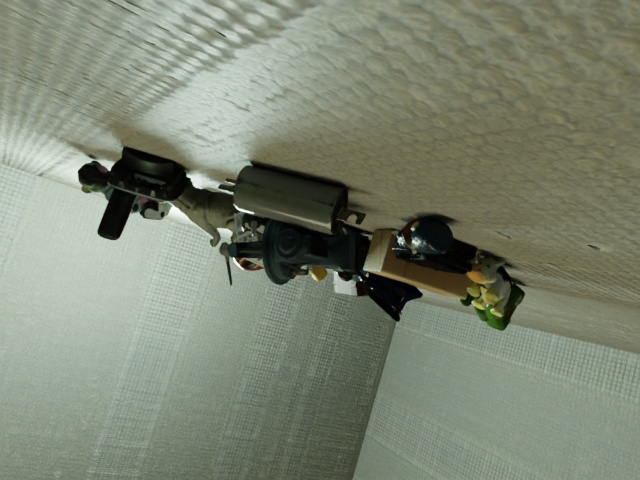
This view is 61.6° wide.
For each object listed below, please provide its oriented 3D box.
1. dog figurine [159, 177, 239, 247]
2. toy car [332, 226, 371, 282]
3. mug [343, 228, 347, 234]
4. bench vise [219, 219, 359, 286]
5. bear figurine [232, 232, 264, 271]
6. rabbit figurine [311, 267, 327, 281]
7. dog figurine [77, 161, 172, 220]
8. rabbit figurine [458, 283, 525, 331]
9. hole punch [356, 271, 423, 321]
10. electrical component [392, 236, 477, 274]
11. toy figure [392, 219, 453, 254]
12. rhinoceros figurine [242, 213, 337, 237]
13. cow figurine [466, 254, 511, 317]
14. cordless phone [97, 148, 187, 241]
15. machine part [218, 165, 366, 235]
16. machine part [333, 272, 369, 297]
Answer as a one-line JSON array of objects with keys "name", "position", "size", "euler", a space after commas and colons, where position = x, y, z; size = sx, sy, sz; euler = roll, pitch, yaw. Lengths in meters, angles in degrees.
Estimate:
[{"name": "dog figurine", "position": [-0.241, -0.085, 1.180], "size": [0.172, 0.121, 0.190], "euler": [-23, 136, 22]}, {"name": "toy car", "position": [0.047, 0.017, 1.241], "size": [0.161, 0.109, 0.103], "euler": [31, -168, -12]}, {"name": "mug", "position": [-0.002, -0.003, 1.143], "size": [0.109, 0.107, 0.081], "euler": [20, 175, -14]}, {"name": "bench vise", "position": [-0.059, 0.017, 0.948], "size": [0.241, 0.128, 0.223], "euler": [-2, -176, 23]}, {"name": "bear figurine", "position": [-0.163, -0.025, 1.317], "size": [0.132, 0.196, 0.120], "euler": [-24, 141, 18]}, {"name": "rabbit figurine", "position": [-0.041, 0.026, 1.535], "size": [0.162, 0.121, 0.173], "euler": [21, -168, -14]}, {"name": "dog figurine", "position": [-0.507, -0.134, 1.375], "size": [0.219, 0.108, 0.191], "euler": [19, 178, 24]}, {"name": "rabbit figurine", "position": [0.388, 0.134, 1.315], "size": [0.170, 0.121, 0.159], "euler": [30, -171, 32]}, {"name": "hole punch", "position": [0.160, 0.107, 1.199], "size": [0.142, 0.092, 0.115], "euler": [46, 175, 27]}, {"name": "electrical component", "position": [0.209, 0.021, 1.022], "size": [0.134, 0.058, 0.115], "euler": [18, 172, -18]}, {"name": "toy figure", "position": [0.171, -0.004, 0.890], "size": [0.058, 0.064, 0.154], "euler": [-20, -174, -9]}, {"name": "rhinoceros figurine", "position": [-0.057, -0.028, 1.054], "size": [0.190, 0.112, 0.073], "euler": [12, 178, -11]}, {"name": "cow figurine", "position": [0.342, 0.075, 1.071], "size": [0.068, 0.098, 0.167], "euler": [19, 158, 35]}, {"name": "cordless phone", "position": [-0.361, -0.078, 1.075], "size": [0.147, 0.184, 0.088], "euler": [17, 169, 2]}, {"name": "machine part", "position": [-0.046, -0.064, 0.847], "size": [0.243, 0.079, 0.079], "euler": [14, 174, 16]}, {"name": "machine part", "position": [0.157, 0.114, 1.615], "size": [0.201, 0.087, 0.201], "euler": [-4, 180, -27]}]
